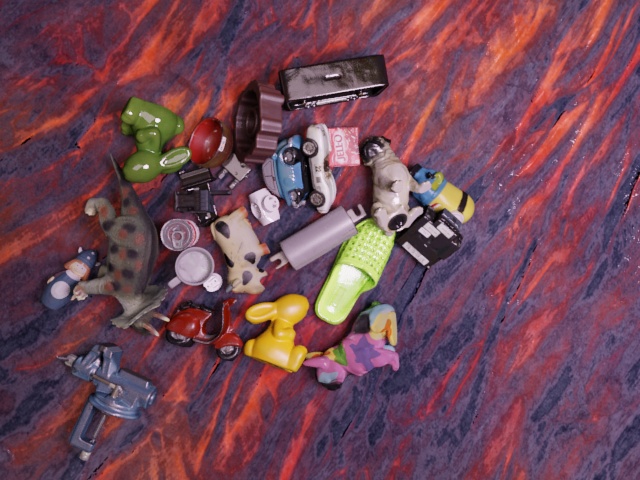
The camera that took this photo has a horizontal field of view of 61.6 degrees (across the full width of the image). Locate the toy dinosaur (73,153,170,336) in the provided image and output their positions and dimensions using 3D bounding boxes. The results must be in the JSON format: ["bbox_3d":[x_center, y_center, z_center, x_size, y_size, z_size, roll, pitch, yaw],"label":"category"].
[{"bbox_3d":[-0.404,0.026,1.146,0.192,0.131,0.404,9,99,15],"label":"toy dinosaur"}]

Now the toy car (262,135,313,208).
[{"bbox_3d":[-0.077,-0.153,1.208,0.103,0.109,0.161,0,104,18],"label":"toy car"}]

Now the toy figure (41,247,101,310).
[{"bbox_3d":[-0.553,0.085,1.198,0.154,0.058,0.064,-51,133,-3],"label":"toy figure"}]

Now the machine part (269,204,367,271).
[{"bbox_3d":[-0.003,-0.004,1.220,0.243,0.079,0.079,-30,94,-1],"label":"machine part"}]

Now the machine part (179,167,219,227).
[{"bbox_3d":[-0.267,-0.099,1.220,0.084,0.039,0.138,-15,92,-9],"label":"machine part"}]

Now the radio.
[{"bbox_3d":[0.026,-0.343,1.185,0.230,0.131,0.073,-9,94,-4],"label":"radio"}]

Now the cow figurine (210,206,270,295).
[{"bbox_3d":[-0.181,0.036,1.209,0.127,0.085,0.194,-28,96,-9],"label":"cow figurine"}]

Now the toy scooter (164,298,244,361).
[{"bbox_3d":[-0.252,0.184,1.208,0.184,0.075,0.135,16,87,5],"label":"toy scooter"}]

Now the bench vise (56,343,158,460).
[{"bbox_3d":[-0.488,0.356,1.181,0.224,0.129,0.240,24,83,-6],"label":"bench vise"}]

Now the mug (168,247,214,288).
[{"bbox_3d":[-0.286,0.069,1.185,0.081,0.107,0.109,45,77,-6],"label":"mug"}]

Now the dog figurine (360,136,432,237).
[{"bbox_3d":[0.142,-0.124,1.217,0.121,0.191,0.172,9,123,-34],"label":"dog figurine"}]

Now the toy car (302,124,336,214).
[{"bbox_3d":[0.002,-0.157,1.197,0.056,0.073,0.201,-3,110,17],"label":"toy car"}]

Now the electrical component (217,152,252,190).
[{"bbox_3d":[-0.189,-0.165,1.231,0.063,0.021,0.094,42,88,-5],"label":"electrical component"}]

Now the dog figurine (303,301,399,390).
[{"bbox_3d":[0.068,0.242,1.226,0.219,0.108,0.191,-5,93,-1],"label":"dog figurine"}]

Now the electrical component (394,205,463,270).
[{"bbox_3d":[0.256,-0.010,1.221,0.115,0.058,0.134,41,128,-8],"label":"electrical component"}]

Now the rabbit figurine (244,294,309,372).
[{"bbox_3d":[-0.092,0.199,1.223,0.162,0.122,0.173,23,77,5],"label":"rabbit figurine"}]

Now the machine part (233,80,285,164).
[{"bbox_3d":[-0.135,-0.250,1.158,0.056,0.179,0.179,4,92,-30],"label":"machine part"}]

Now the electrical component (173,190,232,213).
[{"bbox_3d":[-0.252,-0.084,1.167,0.119,0.075,0.047,0,90,-4],"label":"electrical component"}]

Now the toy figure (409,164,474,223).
[{"bbox_3d":[0.277,-0.106,1.239,0.180,0.082,0.089,43,90,-2],"label":"toy figure"}]

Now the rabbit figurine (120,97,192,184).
[{"bbox_3d":[-0.369,-0.197,1.172,0.159,0.121,0.170,16,75,-26],"label":"rabbit figurine"}]
